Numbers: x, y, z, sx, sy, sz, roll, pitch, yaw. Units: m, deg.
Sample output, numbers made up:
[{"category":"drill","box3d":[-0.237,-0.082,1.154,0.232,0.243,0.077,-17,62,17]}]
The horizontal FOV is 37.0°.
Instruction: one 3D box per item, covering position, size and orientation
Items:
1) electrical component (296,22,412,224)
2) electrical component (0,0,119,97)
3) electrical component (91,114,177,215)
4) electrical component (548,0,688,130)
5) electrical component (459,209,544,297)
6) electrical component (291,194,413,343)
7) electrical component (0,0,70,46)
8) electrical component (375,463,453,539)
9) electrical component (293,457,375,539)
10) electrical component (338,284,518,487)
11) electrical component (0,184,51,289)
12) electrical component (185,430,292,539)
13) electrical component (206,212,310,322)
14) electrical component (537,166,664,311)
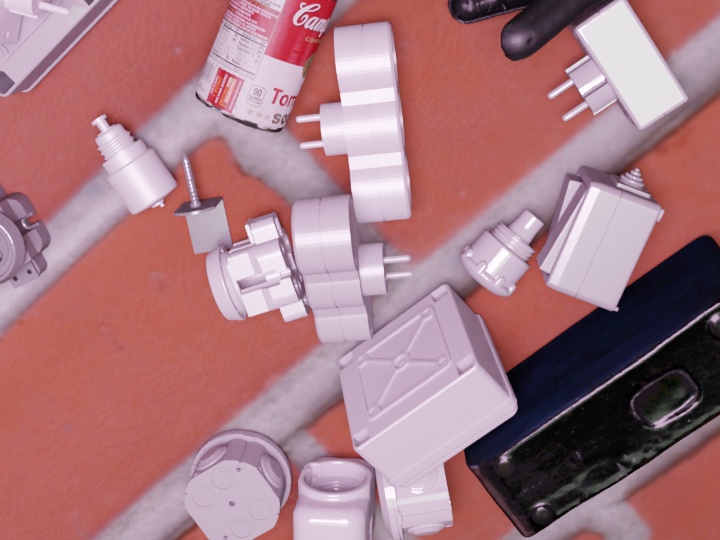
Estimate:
[{"category":"electrical component","box3d":[-0.007,-0.100,0.753,0.074,0.052,0.138,-6,106,6]},{"category":"electrical component","box3d":[-0.240,-0.194,0.739,0.109,0.056,0.108,-41,100,14]},{"category":"electrical component","box3d":[-0.166,-0.077,0.778,0.040,0.040,0.078,-31,103,12]},{"category":"electrical component","box3d":[0.166,-0.132,0.734,0.076,0.047,0.083,-34,102,13]},{"category":"electrical component","box3d":[0.106,-0.015,0.776,0.048,0.048,0.062,39,99,-8]},{"category":"electrical component","box3d":[0.000,0.000,0.756,0.074,0.052,0.138,-5,144,5]},{"category":"electrical component","box3d":[-0.220,-0.183,0.685,0.076,0.047,0.083,15,107,-1]},{"category":"electrical component","box3d":[0.040,0.163,0.817,0.051,0.080,0.080,-10,106,2]},{"category":"electrical component","box3d":[-0.018,0.183,0.817,0.054,0.095,0.059,2,107,6]},{"category":"electrical component","box3d":[0.045,0.082,0.772,0.109,0.108,0.056,-37,119,13]},{"category":"electrical component","box3d":[-0.269,-0.022,0.793,0.058,0.057,0.078,-25,104,11]},{"category":"electrical component","box3d":[-0.096,0.171,0.842,0.080,0.051,0.080,1,107,4]},{"category":"electrical component","box3d":[-0.077,0.004,0.788,0.057,0.058,0.078,-18,105,6]},{"category":"electrical component","box3d":[0.167,-0.030,0.757,0.061,0.061,0.096,20,107,-2]}]
